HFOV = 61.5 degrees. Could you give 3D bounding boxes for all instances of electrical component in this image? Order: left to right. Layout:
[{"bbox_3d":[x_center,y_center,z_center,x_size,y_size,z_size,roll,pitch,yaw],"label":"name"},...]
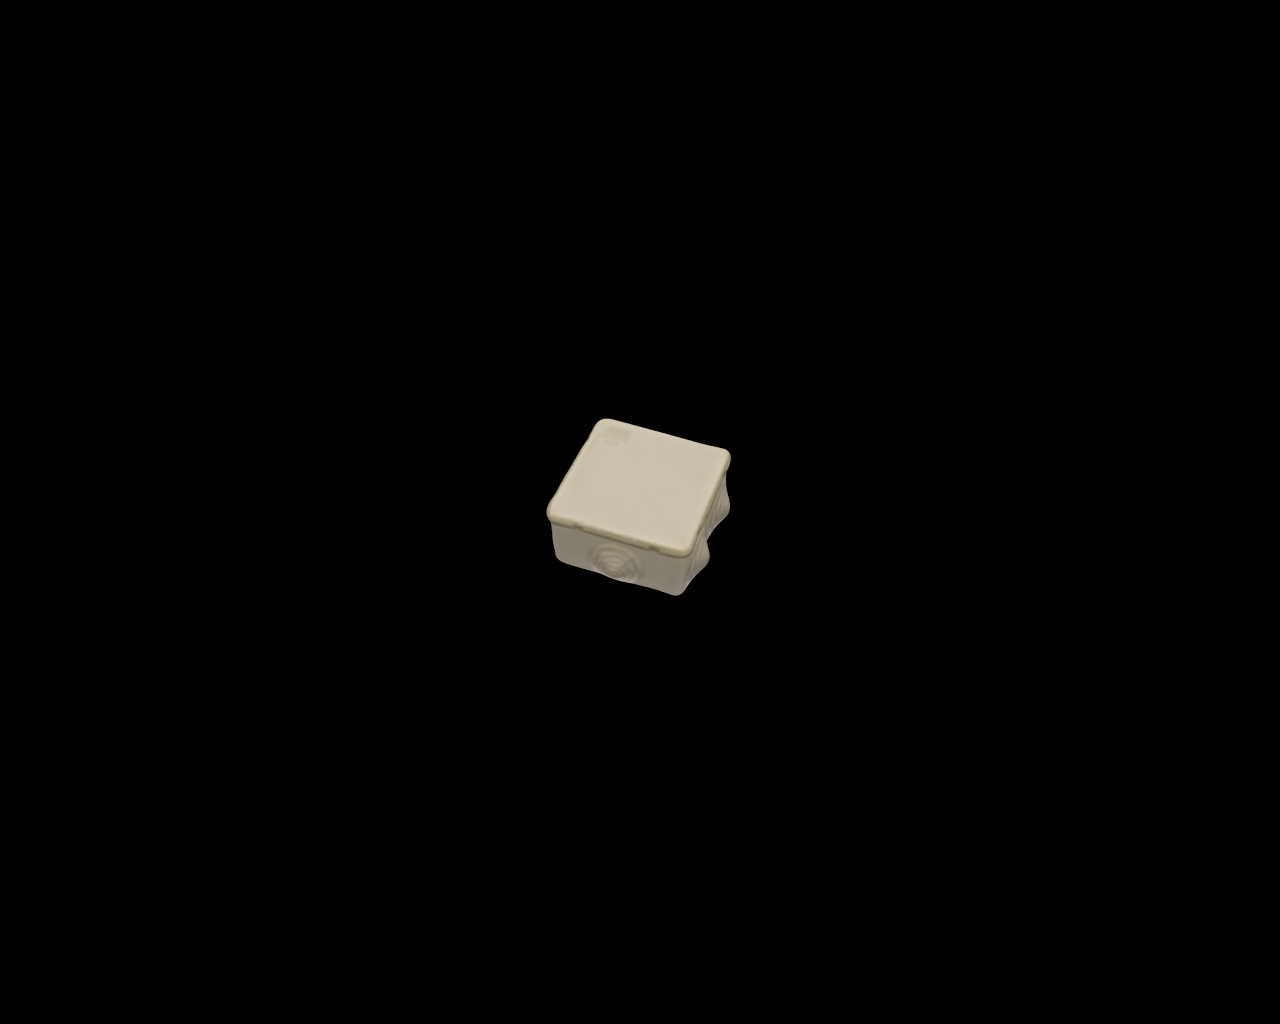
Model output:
[{"bbox_3d":[0.001,-0.003,0.650,0.100,0.100,0.048,16,-39,13],"label":"electrical component"}]
